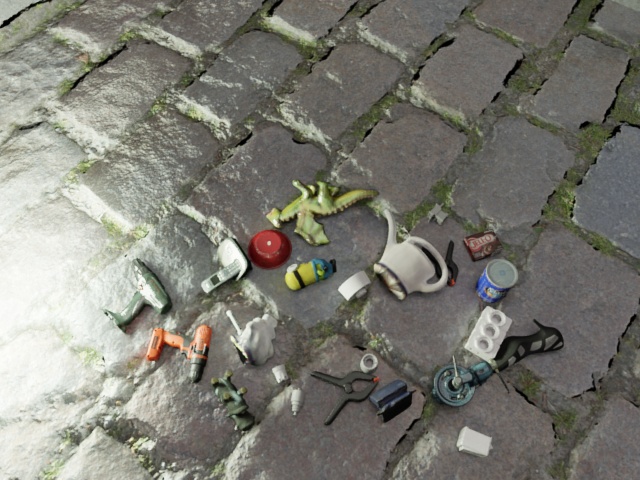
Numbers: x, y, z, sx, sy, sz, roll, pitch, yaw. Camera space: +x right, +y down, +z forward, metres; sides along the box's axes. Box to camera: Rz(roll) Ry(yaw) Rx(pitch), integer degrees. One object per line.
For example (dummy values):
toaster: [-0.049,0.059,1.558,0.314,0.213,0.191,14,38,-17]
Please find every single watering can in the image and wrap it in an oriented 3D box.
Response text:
watering can: [0.280,0.059,1.789,0.226,0.102,0.352,-35,65,-16]

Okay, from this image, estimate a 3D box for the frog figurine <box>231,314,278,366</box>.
frog figurine: [-0.188,0.317,1.644,0.161,0.122,0.136,-33,99,-26]

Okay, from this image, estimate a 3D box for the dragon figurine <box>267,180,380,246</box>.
dragon figurine: [0.006,-0.096,1.898,0.410,0.121,0.245,6,78,5]
